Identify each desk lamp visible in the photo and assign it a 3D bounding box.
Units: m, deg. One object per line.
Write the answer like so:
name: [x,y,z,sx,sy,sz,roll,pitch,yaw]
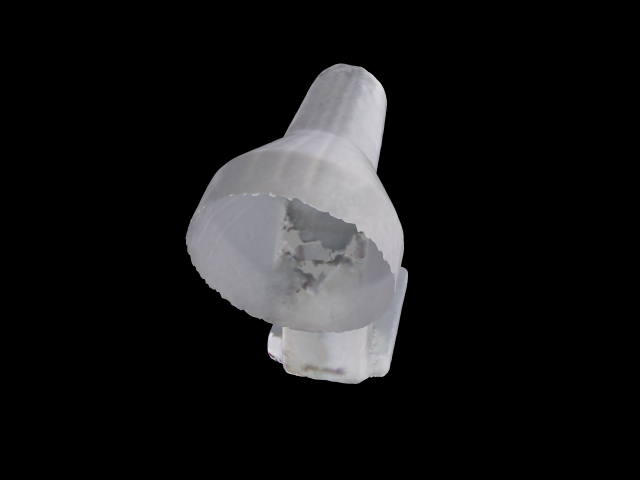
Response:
desk lamp: [0.004,0.001,0.400,0.117,0.214,0.203,8,35,12]
